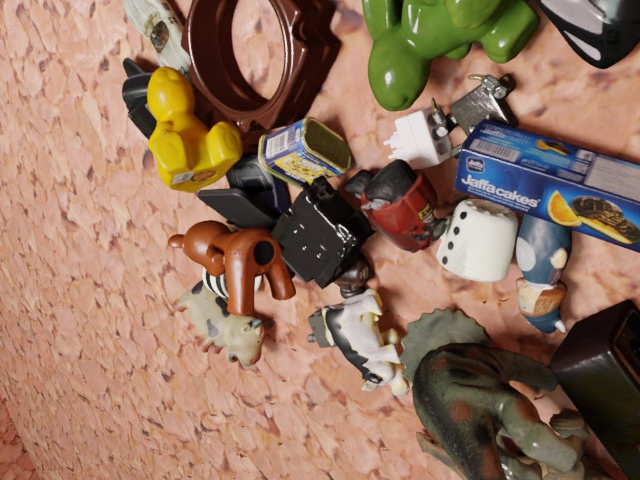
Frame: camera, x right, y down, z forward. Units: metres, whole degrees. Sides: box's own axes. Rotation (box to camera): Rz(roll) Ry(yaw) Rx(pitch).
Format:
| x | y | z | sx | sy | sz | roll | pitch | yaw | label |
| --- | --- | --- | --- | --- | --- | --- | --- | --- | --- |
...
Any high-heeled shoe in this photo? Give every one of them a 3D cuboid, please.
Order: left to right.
| x | y | z | sx | sy | sz | roll | pitch | yaw | label |
| --- | --- | --- | --- | --- | --- | --- | --- | --- | --- |
| 0.208 | -0.269 | 0.523 | 0.249 | 0.086 | 0.145 | 46 | 166 | 35 | high-heeled shoe |

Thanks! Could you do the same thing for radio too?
| x | y | z | sx | sy | sz | roll | pitch | yaw | label |
| --- | --- | --- | --- | --- | --- | --- | --- | --- | --- |
| 0.351 | 0.185 | 0.562 | 0.073 | 0.131 | 0.229 | -38 | 85 | 43 | radio |

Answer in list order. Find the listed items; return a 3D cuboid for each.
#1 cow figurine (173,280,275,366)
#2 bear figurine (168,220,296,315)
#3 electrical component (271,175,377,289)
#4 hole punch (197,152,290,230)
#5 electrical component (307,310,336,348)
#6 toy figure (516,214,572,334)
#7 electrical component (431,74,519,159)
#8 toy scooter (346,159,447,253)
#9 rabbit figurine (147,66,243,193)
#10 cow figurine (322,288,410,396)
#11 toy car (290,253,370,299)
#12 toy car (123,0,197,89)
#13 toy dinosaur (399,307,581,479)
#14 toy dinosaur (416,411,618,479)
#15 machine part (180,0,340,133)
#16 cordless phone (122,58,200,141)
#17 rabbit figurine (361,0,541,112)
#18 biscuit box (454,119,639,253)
| x | y | z | sx | sy | sz | roll | pitch | yaw | label |
| --- | --- | --- | --- | --- | --- | --- | --- | --- | --- |
| -0.170 | 0.150 | 0.989 | 0.127 | 0.085 | 0.195 | -44 | 64 | 8 | cow figurine |
| -0.145 | 0.034 | 0.840 | 0.196 | 0.120 | 0.131 | 0 | 102 | 45 | bear figurine |
| -0.002 | -0.002 | 0.743 | 0.115 | 0.058 | 0.134 | 46 | 133 | 16 | electrical component |
| -0.111 | -0.075 | 0.850 | 0.142 | 0.092 | 0.115 | 0 | 148 | 37 | hole punch |
| 0.007 | 0.147 | 0.894 | 0.094 | 0.021 | 0.063 | -17 | 99 | 43 | electrical component |
| 0.256 | 0.039 | 0.620 | 0.058 | 0.064 | 0.154 | 3 | 110 | 18 | toy figure |
| 0.175 | -0.142 | 0.605 | 0.102 | 0.045 | 0.078 | -23 | 94 | 43 | electrical component |
| 0.105 | -0.033 | 0.668 | 0.135 | 0.075 | 0.184 | 46 | 175 | -11 | toy scooter |
| -0.198 | -0.165 | 0.790 | 0.173 | 0.122 | 0.162 | 68 | 164 | 3 | rabbit figurine |
| 0.068 | 0.160 | 0.782 | 0.098 | 0.068 | 0.167 | -20 | 100 | 10 | cow figurine |
| -0.013 | 0.034 | 0.838 | 0.202 | 0.053 | 0.089 | 11 | 120 | 34 | toy car |
| -0.247 | -0.330 | 0.845 | 0.073 | 0.056 | 0.201 | -36 | 87 | 43 | toy car |
| 0.163 | 0.173 | 0.591 | 0.192 | 0.404 | 0.131 | 22 | 97 | 15 | toy dinosaur |
| 0.317 | 0.324 | 0.682 | 0.472 | 0.105 | 0.198 | -2 | 118 | 48 | toy dinosaur |
| -0.088 | -0.265 | 0.731 | 0.201 | 0.087 | 0.201 | 46 | 132 | 14 | machine part |
| -0.280 | -0.229 | 0.912 | 0.184 | 0.089 | 0.146 | 47 | 173 | 44 | cordless phone |
| 0.104 | -0.221 | 0.558 | 0.170 | 0.121 | 0.159 | -45 | 62 | 27 | rabbit figurine |
| 0.245 | -0.059 | 0.554 | 0.203 | 0.059 | 0.062 | 23 | 144 | 22 | biscuit box |
